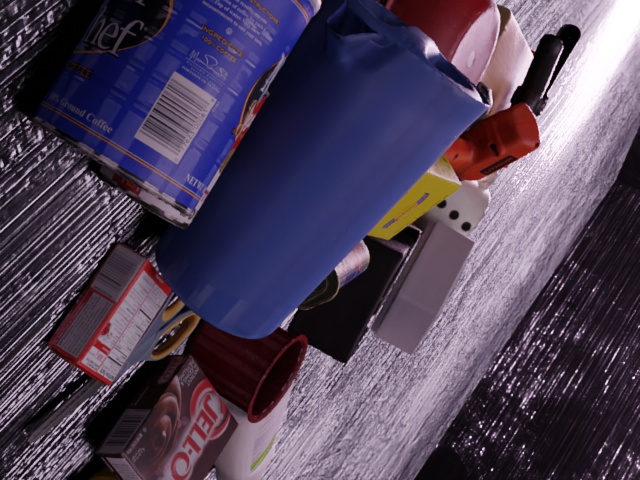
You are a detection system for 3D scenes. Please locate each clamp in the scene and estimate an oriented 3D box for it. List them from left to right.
[{"bbox_3d":[0.226,-0.155,1.149,0.120,0.039,0.171,-13,130,-64],"label":"clamp"}]

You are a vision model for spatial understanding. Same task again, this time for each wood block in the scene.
[{"bbox_3d":[0.156,-0.190,1.117,0.091,0.090,0.206,-62,162,5],"label":"wood block"}]

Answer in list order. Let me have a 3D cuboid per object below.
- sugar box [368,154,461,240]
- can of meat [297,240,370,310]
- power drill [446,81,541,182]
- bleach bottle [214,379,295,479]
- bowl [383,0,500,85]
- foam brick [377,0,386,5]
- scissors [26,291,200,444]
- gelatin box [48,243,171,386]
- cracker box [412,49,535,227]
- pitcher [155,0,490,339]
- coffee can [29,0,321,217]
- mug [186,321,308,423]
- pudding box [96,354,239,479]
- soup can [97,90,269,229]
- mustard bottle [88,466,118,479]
[{"bbox_3d":[0.043,-0.049,0.918,0.093,0.048,0.176,-38,158,23],"label":"sugar box"},{"bbox_3d":[-0.006,0.001,0.959,0.058,0.102,0.083,-25,-178,28],"label":"can of meat"},{"bbox_3d":[0.133,-0.103,1.045,0.187,0.057,0.185,-3,164,-45],"label":"power drill"},{"bbox_3d":[-0.083,0.212,1.150,0.102,0.068,0.251,-46,160,-35],"label":"bleach bottle"},{"bbox_3d":[0.099,-0.156,0.863,0.162,0.055,0.162,-47,154,-31],"label":"bowl"},{"bbox_3d":[0.023,-0.181,0.821,0.051,0.053,0.078,-43,157,-43],"label":"foam brick"},{"bbox_3d":[-0.148,0.079,0.824,0.201,0.016,0.096,-30,145,-59],"label":"scissors"},{"bbox_3d":[-0.148,0.054,0.762,0.089,0.030,0.073,-57,164,-12],"label":"gelatin box"},{"bbox_3d":[0.178,-0.126,1.313,0.213,0.072,0.164,-48,158,-31],"label":"cracker box"},{"bbox_3d":[0.000,-0.048,0.756,0.243,0.149,0.145,-50,-163,17],"label":"pitcher"},{"bbox_3d":[-0.078,-0.098,0.587,0.140,0.103,0.102,-59,163,-3],"label":"coffee can"},{"bbox_3d":[-0.065,0.106,0.989,0.117,0.081,0.093,-17,135,-65],"label":"mug"},{"bbox_3d":[-0.126,0.166,0.901,0.113,0.039,0.090,-55,128,-37],"label":"pudding box"},{"bbox_3d":[-0.087,-0.067,0.674,0.102,0.068,0.068,-59,163,0],"label":"soup can"},{"bbox_3d":[-0.171,0.241,0.952,0.096,0.058,0.191,-57,163,-12],"label":"mustard bottle"}]
